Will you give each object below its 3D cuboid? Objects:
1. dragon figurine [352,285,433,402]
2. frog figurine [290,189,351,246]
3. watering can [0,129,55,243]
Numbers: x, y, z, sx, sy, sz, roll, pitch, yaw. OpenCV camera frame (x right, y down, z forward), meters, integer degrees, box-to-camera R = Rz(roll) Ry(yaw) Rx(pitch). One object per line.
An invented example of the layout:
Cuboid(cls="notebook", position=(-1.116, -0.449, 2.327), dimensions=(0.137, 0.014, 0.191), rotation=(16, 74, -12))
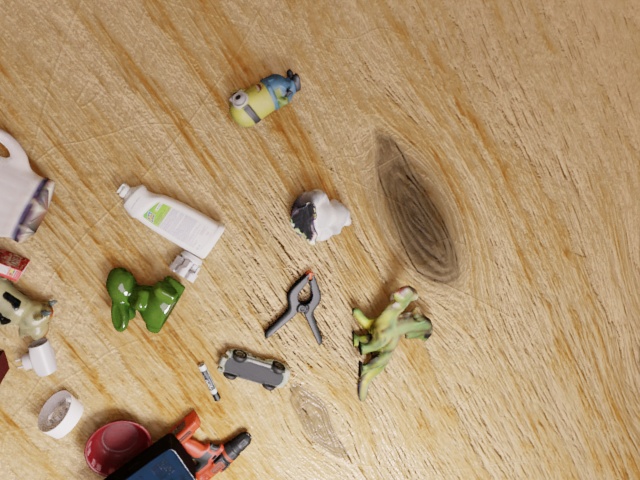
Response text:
Cuboid(cls="dragon figurine", position=(0.210, 0.286, 1.451), dimensions=(0.243, 0.125, 0.401), rotation=(-11, 124, -10))
Cuboid(cls="frog figurine", position=(0.004, -0.067, 1.329), dimensions=(0.161, 0.122, 0.136), rotation=(-25, 106, -48))
Cuboid(cls="watering can", position=(-0.712, -0.062, 1.084), dimensions=(0.223, 0.105, 0.347), rotation=(28, 93, -22))
